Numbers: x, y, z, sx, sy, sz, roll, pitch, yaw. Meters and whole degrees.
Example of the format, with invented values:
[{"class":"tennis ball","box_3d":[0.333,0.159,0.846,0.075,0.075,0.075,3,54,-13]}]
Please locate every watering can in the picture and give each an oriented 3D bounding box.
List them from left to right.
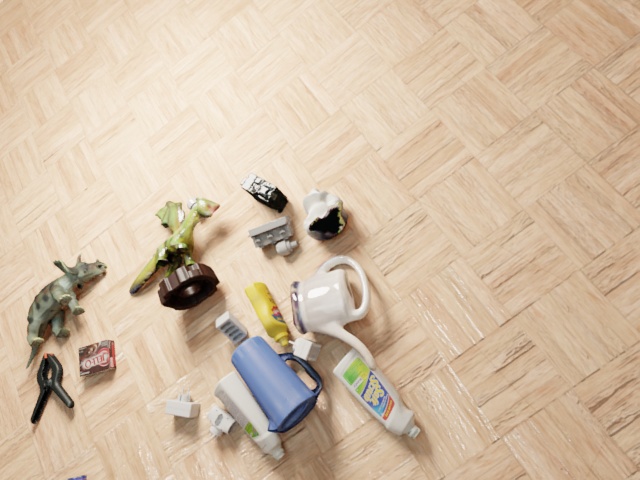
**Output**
[{"class":"watering can","box_3d":[0.032,0.195,1.363,0.223,0.102,0.356,-17,51,13]}]

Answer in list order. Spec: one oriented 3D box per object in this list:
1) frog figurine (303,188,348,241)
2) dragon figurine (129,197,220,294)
[{"class":"frog figurine","box_3d":[0.005,-0.075,1.496,0.137,0.121,0.162,-55,29,6]},{"class":"dragon figurine","box_3d":[-0.476,-0.007,1.629,0.406,0.121,0.248,-26,56,24]}]
